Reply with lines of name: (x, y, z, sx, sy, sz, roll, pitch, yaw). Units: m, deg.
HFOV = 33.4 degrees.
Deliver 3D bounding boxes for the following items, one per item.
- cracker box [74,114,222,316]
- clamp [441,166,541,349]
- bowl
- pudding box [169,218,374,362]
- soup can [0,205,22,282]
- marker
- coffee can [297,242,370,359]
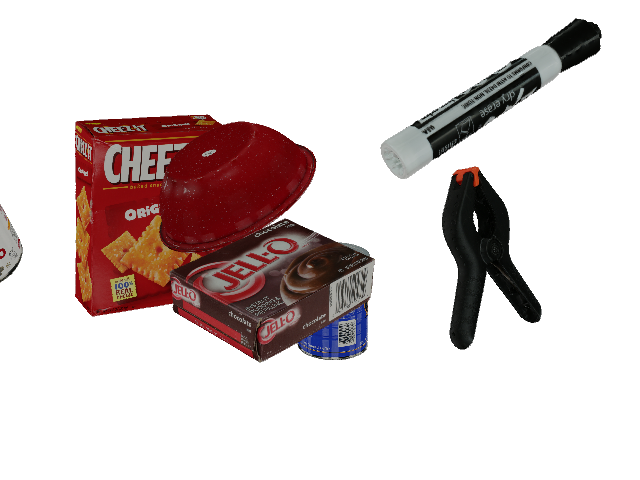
cracker box: (-0.194, -0.030, 1.225, 0.163, 0.214, 0.072, -7, 24, -30)
clamp: (0.150, 0.019, 1.022, 0.039, 0.171, 0.120, -14, 8, 46)
bowl: (-0.088, -0.060, 0.973, 0.162, 0.055, 0.162, -21, 31, 13)
pudding box: (-0.032, 0.031, 0.731, 0.090, 0.039, 0.113, 26, 36, 37)
soup can: (-0.288, -0.016, 0.851, 0.068, 0.068, 0.102, 0, -42, 13)
marker: (0.079, -0.066, 0.479, 0.121, 0.020, 0.020, -34, 11, -17)
coffee can: (0.018, 0.085, 1.521, 0.103, 0.140, 0.103, 0, 20, 0)
